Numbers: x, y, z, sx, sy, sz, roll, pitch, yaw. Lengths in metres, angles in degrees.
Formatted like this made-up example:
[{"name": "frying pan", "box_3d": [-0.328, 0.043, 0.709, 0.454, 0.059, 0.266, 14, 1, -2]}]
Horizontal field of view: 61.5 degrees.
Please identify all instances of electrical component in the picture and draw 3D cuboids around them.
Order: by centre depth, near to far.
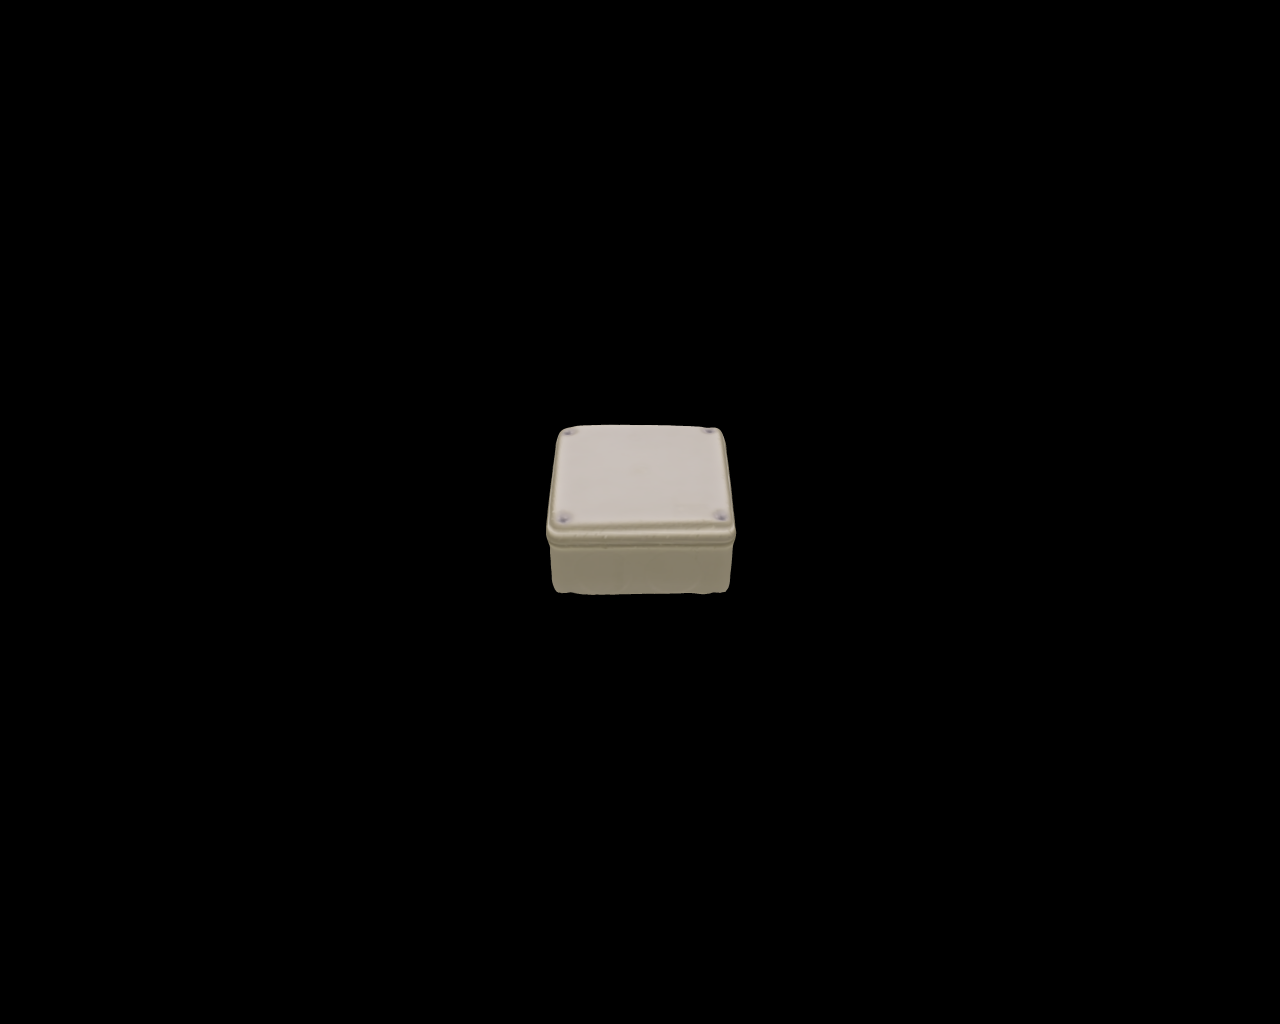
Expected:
[{"name": "electrical component", "box_3d": [0.001, -0.003, 0.650, 0.109, 0.056, 0.109, 0, 37, 0]}]
